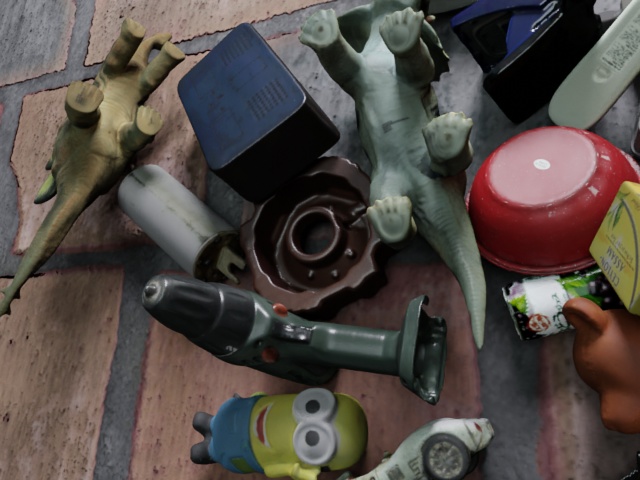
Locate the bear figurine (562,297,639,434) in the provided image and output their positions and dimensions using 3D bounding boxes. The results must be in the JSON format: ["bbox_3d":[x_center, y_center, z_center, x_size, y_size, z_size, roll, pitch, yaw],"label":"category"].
[{"bbox_3d":[0.260,0.123,0.370,0.196,0.120,0.132,15,66,38],"label":"bear figurine"}]

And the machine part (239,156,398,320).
[{"bbox_3d":[-0.001,-0.002,0.588,0.179,0.056,0.179,-8,69,21],"label":"machine part"}]

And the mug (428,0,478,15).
[{"bbox_3d":[0.143,-0.313,0.612,0.107,0.080,0.109,-12,74,30],"label":"mug"}]

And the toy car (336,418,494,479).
[{"bbox_3d":[0.064,0.213,0.476,0.202,0.073,0.056,-36,63,10],"label":"toy car"}]

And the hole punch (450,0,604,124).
[{"bbox_3d":[0.202,-0.193,0.521,0.116,0.142,0.092,-38,58,22],"label":"hole punch"}]

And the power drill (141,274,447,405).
[{"bbox_3d":[-0.006,0.085,0.456,0.207,0.231,0.086,-6,63,26],"label":"power drill"}]

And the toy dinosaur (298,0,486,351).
[{"bbox_3d":[0.089,-0.101,0.527,0.131,0.192,0.404,-15,82,22],"label":"toy dinosaur"}]

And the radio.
[{"bbox_3d":[-0.084,-0.155,0.635,0.131,0.073,0.230,-39,45,8],"label":"radio"}]

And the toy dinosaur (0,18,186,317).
[{"bbox_3d":[-0.282,-0.121,0.679,0.198,0.105,0.471,-36,31,43],"label":"toy dinosaur"}]

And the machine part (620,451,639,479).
[{"bbox_3d":[0.247,0.215,0.415,0.139,0.039,0.084,-33,68,9],"label":"machine part"}]

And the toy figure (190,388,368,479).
[{"bbox_3d":[-0.040,0.188,0.531,0.180,0.089,0.082,-17,80,28],"label":"toy figure"}]

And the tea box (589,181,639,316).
[{"bbox_3d":[0.299,0.022,0.380,0.170,0.098,0.068,14,116,4],"label":"tea box"}]

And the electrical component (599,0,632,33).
[{"bbox_3d":[0.321,-0.205,0.512,0.102,0.045,0.078,-12,60,21],"label":"electrical component"}]

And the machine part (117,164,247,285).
[{"bbox_3d":[-0.173,-0.021,0.659,0.243,0.079,0.079,36,90,29],"label":"machine part"}]
